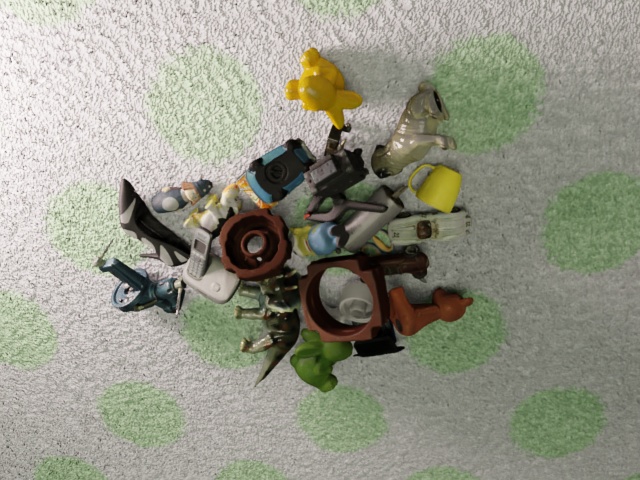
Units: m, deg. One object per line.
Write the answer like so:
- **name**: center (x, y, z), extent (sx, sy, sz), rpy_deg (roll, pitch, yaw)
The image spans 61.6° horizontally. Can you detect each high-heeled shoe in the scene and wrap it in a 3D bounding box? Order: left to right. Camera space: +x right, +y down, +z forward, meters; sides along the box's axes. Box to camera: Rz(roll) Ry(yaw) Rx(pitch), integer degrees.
- **high-heeled shoe**: center (-0.405, -0.039, 1.334), extent (0.145, 0.086, 0.248), rpy_deg (-3, 121, 6)

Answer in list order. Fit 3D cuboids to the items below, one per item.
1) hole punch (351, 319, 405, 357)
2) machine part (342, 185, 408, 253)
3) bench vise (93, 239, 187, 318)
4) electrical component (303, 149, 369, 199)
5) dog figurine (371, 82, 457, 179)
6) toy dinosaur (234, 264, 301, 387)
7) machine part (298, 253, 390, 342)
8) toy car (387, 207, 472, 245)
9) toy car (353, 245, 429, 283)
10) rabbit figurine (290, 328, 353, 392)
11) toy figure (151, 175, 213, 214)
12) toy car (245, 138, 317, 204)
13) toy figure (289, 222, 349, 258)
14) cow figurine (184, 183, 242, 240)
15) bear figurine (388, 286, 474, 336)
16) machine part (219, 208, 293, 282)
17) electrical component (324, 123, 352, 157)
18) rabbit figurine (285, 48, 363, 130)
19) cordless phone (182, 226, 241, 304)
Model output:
- **hole punch**: center (0.146, 0.254, 1.436), extent (0.142, 0.092, 0.115), rpy_deg (-13, 144, 8)
- **machine part**: center (0.117, -0.049, 1.289), extent (0.079, 0.079, 0.243), rpy_deg (42, 112, -14)
- **bench vise**: center (-0.467, 0.113, 1.373), extent (0.224, 0.129, 0.240), rpy_deg (-9, 139, 32)
- **electrical component**: center (0.033, -0.144, 1.181), extent (0.115, 0.134, 0.058), rpy_deg (-32, 77, 23)
- **dog figurine**: center (0.186, -0.238, 1.192), extent (0.191, 0.121, 0.172), rpy_deg (-14, 80, 29)
- **toy dinosaur**: center (-0.117, 0.221, 1.420), extent (0.192, 0.131, 0.404), rpy_deg (-3, 121, 6)
- **machine part**: center (0.060, 0.139, 1.301), extent (0.201, 0.087, 0.201), rpy_deg (-8, 98, 25)
- **toy car**: center (0.264, -0.032, 1.296), extent (0.202, 0.056, 0.073), rpy_deg (-6, 115, 8)
- **toy car**: center (0.168, 0.065, 1.328), extent (0.202, 0.053, 0.089), rpy_deg (-8, 135, 21)
- **rabbit figurine**: center (0.009, 0.294, 1.417), extent (0.159, 0.121, 0.170), rpy_deg (34, 128, -15)
- **toy figure**: center (-0.334, -0.107, 1.311), extent (0.155, 0.058, 0.064), rpy_deg (-18, 151, 11)
- **toy car**: center (-0.089, -0.163, 1.236), extent (0.161, 0.103, 0.109), rpy_deg (-38, 100, 3)
- **toy figure**: center (-0.001, 0.000, 1.279), extent (0.180, 0.089, 0.082), rpy_deg (-12, 83, 48)
- **cow figurine**: center (-0.244, -0.063, 1.316), extent (0.167, 0.068, 0.098), rpy_deg (-34, 114, 22)
- **bear figurine**: center (0.276, 0.163, 1.369), extent (0.196, 0.120, 0.132), rpy_deg (-22, 70, -12)
- **machine part**: center (-0.149, 0.013, 1.259), extent (0.179, 0.056, 0.179), rpy_deg (-5, 71, 14)
- **electrical component**: center (0.039, -0.221, 1.207), extent (0.045, 0.102, 0.078), rpy_deg (16, 139, 2)
- **rabbit figurine**: center (0.000, -0.305, 1.126), extent (0.162, 0.173, 0.122), rpy_deg (40, 108, -9)
- **cordless phone**: center (-0.258, 0.056, 1.322), extent (0.147, 0.089, 0.184), rpy_deg (30, 133, 13)
